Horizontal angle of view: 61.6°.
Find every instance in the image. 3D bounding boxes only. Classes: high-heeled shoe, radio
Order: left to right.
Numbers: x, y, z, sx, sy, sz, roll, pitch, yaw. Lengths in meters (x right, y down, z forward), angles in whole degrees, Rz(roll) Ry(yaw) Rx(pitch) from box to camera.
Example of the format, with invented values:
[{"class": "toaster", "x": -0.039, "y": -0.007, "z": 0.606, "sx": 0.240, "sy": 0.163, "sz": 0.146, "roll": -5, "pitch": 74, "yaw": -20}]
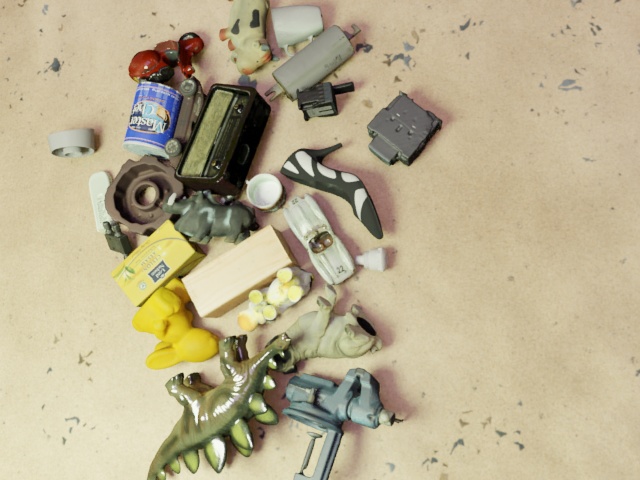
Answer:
[{"class": "radio", "x": -0.199, "y": -0.208, "z": 1.120, "sx": 0.131, "sy": 0.073, "sz": 0.229, "roll": 12, "pitch": 78, "yaw": 30}, {"class": "high-heeled shoe", "x": 0.020, "y": -0.087, "z": 1.080, "sx": 0.145, "sy": 0.086, "sz": 0.249, "roll": -27, "pitch": 72, "yaw": 8}]

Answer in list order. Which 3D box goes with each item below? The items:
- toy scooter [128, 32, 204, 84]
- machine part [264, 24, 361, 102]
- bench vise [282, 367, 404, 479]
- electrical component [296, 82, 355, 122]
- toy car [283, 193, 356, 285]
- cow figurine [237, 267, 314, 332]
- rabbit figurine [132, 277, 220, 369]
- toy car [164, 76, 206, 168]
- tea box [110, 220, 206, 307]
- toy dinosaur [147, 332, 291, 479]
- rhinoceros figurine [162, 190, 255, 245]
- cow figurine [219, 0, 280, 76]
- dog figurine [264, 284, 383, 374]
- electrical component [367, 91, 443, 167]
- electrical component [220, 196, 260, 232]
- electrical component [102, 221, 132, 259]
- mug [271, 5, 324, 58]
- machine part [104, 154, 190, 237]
[{"class": "toy scooter", "x": -0.334, "y": -0.385, "z": 1.186, "sx": 0.184, "sy": 0.075, "sz": 0.135, "roll": -27, "pitch": 51, "yaw": 0}, {"class": "machine part", "x": -0.014, "y": -0.372, "z": 1.137, "sx": 0.243, "sy": 0.079, "sz": 0.079, "roll": -36, "pitch": 76, "yaw": 2}, {"class": "bench vise", "x": 0.018, "y": 0.347, "z": 0.968, "sx": 0.224, "sy": 0.128, "sz": 0.240, "roll": 13, "pitch": 65, "yaw": 20}, {"class": "electrical component", "x": 0.015, "y": -0.291, "z": 1.120, "sx": 0.119, "sy": 0.074, "sz": 0.047, "roll": -8, "pitch": 78, "yaw": 6}, {"class": "toy car", "x": -0.002, "y": -0.003, "z": 1.078, "sx": 0.073, "sy": 0.056, "sz": 0.202, "roll": -33, "pitch": 76, "yaw": 3}, {"class": "cow figurine", "x": -0.089, "y": 0.116, "z": 1.064, "sx": 0.167, "sy": 0.098, "sz": 0.068, "roll": -38, "pitch": 81, "yaw": 21}, {"class": "rabbit figurine", "x": -0.285, "y": 0.186, "z": 1.070, "sx": 0.173, "sy": 0.122, "sz": 0.162, "roll": 40, "pitch": 94, "yaw": -7}, {"class": "toy car", "x": -0.282, "y": -0.252, "z": 1.160, "sx": 0.053, "sy": 0.089, "sz": 0.202, "roll": 11, "pitch": 81, "yaw": 12}, {"class": "tea box", "x": -0.338, "y": 0.052, "z": 1.126, "sx": 0.169, "sy": 0.068, "sz": 0.098, "roll": -44, "pitch": 75, "yaw": 0}, {"class": "toy dinosaur", "x": -0.207, "y": 0.333, "z": 1.017, "sx": 0.471, "sy": 0.105, "sz": 0.199, "roll": -42, "pitch": 70, "yaw": 19}, {"class": "rhinoceros figurine", "x": -0.227, "y": -0.046, "z": 1.076, "sx": 0.190, "sy": 0.073, "sz": 0.112, "roll": 9, "pitch": 88, "yaw": 14}, {"class": "cow figurine", "x": -0.150, "y": -0.452, "z": 1.174, "sx": 0.127, "sy": 0.085, "sz": 0.195, "roll": 2, "pitch": 79, "yaw": 21}, {"class": "dog figurine", "x": 0.002, "y": 0.206, "z": 1.031, "sx": 0.172, "sy": 0.121, "sz": 0.190, "roll": 41, "pitch": 107, "yaw": 11}, {"class": "electrical component", "x": 0.163, "y": -0.216, "z": 1.086, "sx": 0.115, "sy": 0.058, "sz": 0.134, "roll": 40, "pitch": 89, "yaw": 17}, {"class": "electrical component", "x": -0.175, "y": -0.053, "z": 1.125, "sx": 0.078, "sy": 0.045, "sz": 0.102, "roll": -39, "pitch": 76, "yaw": 0}, {"class": "electrical component", "x": -0.437, "y": 0.005, "z": 1.158, "sx": 0.063, "sy": 0.021, "sz": 0.093, "roll": 11, "pitch": 125, "yaw": 36}, {"class": "mug", "x": -0.044, "y": -0.455, "z": 1.159, "sx": 0.107, "sy": 0.081, "sz": 0.109, "roll": -13, "pitch": 88, "yaw": 5}, {"class": "machine part", "x": -0.372, "y": -0.094, "z": 1.165, "sx": 0.179, "sy": 0.056, "sz": 0.179, "roll": -2, "pitch": 79, "yaw": 9}]
